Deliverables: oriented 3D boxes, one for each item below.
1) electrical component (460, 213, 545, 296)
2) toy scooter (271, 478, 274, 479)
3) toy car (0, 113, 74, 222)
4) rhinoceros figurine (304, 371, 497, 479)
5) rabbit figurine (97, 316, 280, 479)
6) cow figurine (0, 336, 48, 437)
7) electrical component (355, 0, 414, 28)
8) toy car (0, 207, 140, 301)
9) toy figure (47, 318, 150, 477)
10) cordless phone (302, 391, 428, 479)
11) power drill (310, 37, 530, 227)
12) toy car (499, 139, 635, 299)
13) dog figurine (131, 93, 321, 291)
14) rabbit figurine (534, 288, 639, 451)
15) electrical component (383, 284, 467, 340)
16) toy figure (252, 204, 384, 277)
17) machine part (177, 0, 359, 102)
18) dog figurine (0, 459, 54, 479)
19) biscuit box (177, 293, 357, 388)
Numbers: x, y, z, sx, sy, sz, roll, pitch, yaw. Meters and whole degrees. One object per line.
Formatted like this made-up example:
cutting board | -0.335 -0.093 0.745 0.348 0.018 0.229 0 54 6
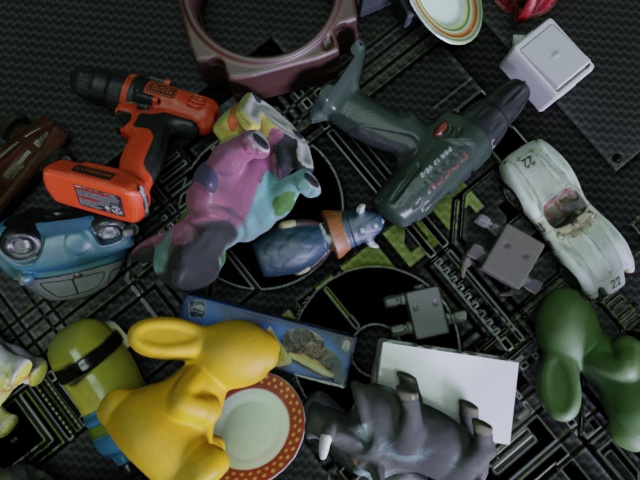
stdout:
electrical component | 0.215 0.023 0.634 0.102 0.045 0.078 24 87 3
toy scooter | -0.091 0.338 0.580 0.135 0.075 0.184 35 79 19
toy car | -0.385 -0.064 0.642 0.089 0.053 0.202 40 87 7
rhinoceros figurine | 0.080 0.196 0.545 0.190 0.073 0.112 17 96 0
rabbit figurine | -0.123 0.145 0.545 0.162 0.122 0.173 44 79 10
cow figurine | -0.396 0.188 0.607 0.098 0.068 0.167 29 82 9
electrical component | 0.067 -0.310 0.656 0.048 0.075 0.119 -24 88 -4
toy car | -0.286 0.015 0.616 0.162 0.109 0.102 -8 109 -16
toy figure | -0.232 0.171 0.597 0.082 0.089 0.180 -25 84 -5
cordless phone | 0.023 0.275 0.603 0.184 0.088 0.146 40 85 15
power drill | 0.108 -0.147 0.642 0.207 0.086 0.232 37 88 -4
toy car | 0.290 -0.025 0.634 0.073 0.056 0.201 -34 85 -3
dog figurine | -0.116 -0.041 0.613 0.219 0.192 0.108 -41 124 20
rabbit figurine | 0.311 0.136 0.607 0.170 0.121 0.159 42 93 22
electrical component | 0.125 0.084 0.640 0.094 0.021 0.063 -11 84 -1
toy figure | -0.001 -0.003 0.631 0.154 0.064 0.058 -19 47 -6
machine part | -0.066 -0.283 0.646 0.201 0.087 0.201 -15 84 -3
dog figurine | -0.258 0.281 0.564 0.190 0.121 0.172 38 95 4
biscuit box | -0.062 0.113 0.617 0.203 0.063 0.059 14 84 1
